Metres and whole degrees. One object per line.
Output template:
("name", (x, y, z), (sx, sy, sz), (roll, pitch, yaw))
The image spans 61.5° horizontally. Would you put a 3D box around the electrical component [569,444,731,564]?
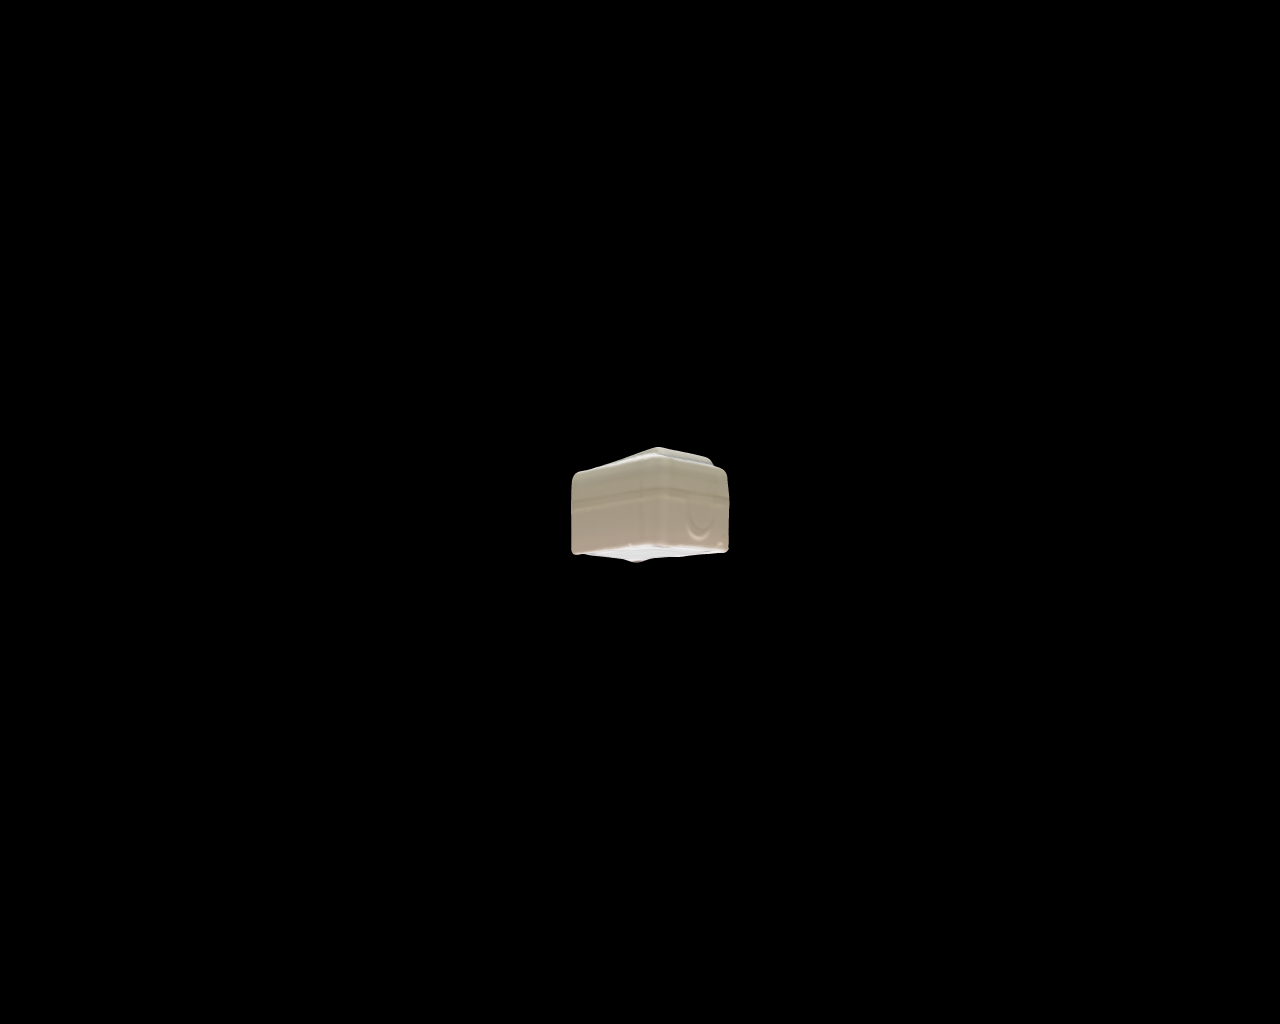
("electrical component", (0.001, -0.003, 0.650), (0.096, 0.061, 0.062), (-8, -11, 43))
